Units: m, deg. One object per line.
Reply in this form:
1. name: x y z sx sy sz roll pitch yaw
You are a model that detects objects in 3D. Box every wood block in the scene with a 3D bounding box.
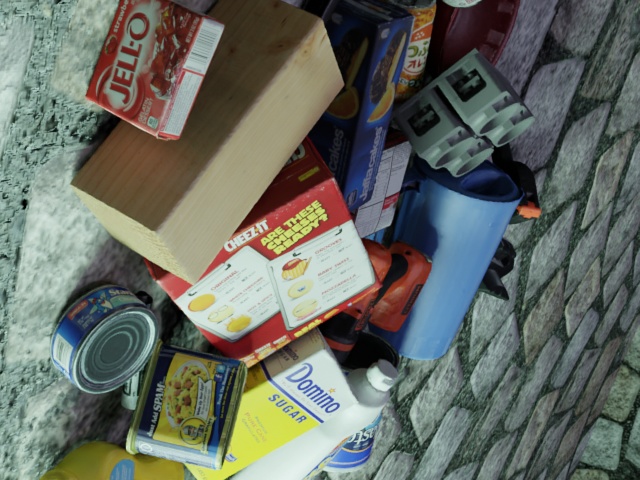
1. wood block: -0.082 -0.083 0.818 0.206 0.090 0.090 -55 153 -15

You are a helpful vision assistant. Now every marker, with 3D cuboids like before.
1. marker: -0.159 0.096 0.928 0.020 0.020 0.121 -29 139 -47

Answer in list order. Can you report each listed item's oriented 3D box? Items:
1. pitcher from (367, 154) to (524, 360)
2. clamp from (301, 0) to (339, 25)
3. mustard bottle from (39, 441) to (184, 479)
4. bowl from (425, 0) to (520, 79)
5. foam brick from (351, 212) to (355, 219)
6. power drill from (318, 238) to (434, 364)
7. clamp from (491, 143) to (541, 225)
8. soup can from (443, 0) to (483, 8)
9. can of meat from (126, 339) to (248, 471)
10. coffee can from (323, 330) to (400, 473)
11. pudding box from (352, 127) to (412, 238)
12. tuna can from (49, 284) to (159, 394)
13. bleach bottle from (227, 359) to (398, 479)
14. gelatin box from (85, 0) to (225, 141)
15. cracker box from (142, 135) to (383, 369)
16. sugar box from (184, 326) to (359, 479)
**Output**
1. pitcher: 0.131 0.019 1.276 0.144 0.149 0.243 -45 156 -61
2. clamp: 0.041 -0.277 0.903 0.209 0.036 0.164 -38 147 -29
3. mustard bottle: -0.193 0.229 0.950 0.191 0.058 0.096 34 72 -64
4. bowl: 0.149 -0.232 1.127 0.161 0.055 0.162 -42 147 -35
5. foam brick: -0.007 0.001 1.075 0.051 0.053 0.078 -26 138 -50
6. power drill: 0.046 0.076 1.139 0.184 0.057 0.187 -63 163 18
7. clamp: 0.230 -0.063 1.357 0.039 0.171 0.120 4 124 -13
8. soup can: 0.120 -0.266 0.993 0.102 0.069 0.068 21 96 -59
9. can of meat: -0.116 0.147 0.943 0.057 0.084 0.102 93 10 -71
10. coffee can: 0.027 0.187 1.256 0.102 0.103 0.140 -22 133 -53
11. pudding box: 0.052 -0.058 1.140 0.089 0.039 0.113 -23 133 -51
12. tuna can: -0.173 0.080 0.860 0.086 0.034 0.086 -32 141 -31
13. bleach bottle: -0.009 0.220 1.165 0.251 0.068 0.102 -48 163 26
14. gelatin box: -0.116 -0.123 0.736 0.030 0.073 0.089 5 111 -61
15. cracker box: -0.047 0.015 0.936 0.164 0.072 0.213 -31 149 -2
16. sugar box: -0.058 0.163 1.037 0.176 0.048 0.093 -28 130 1
